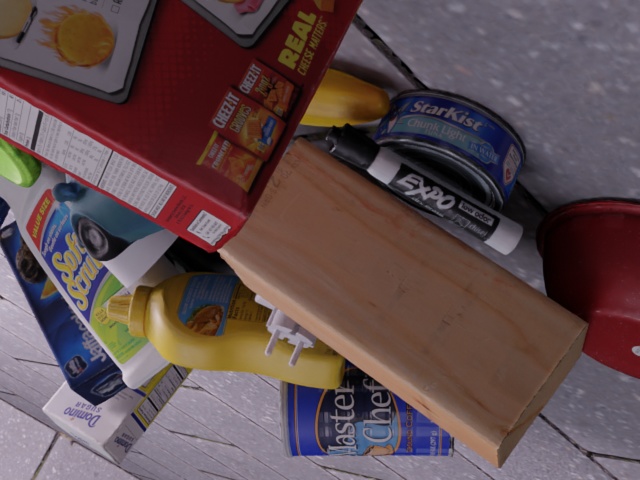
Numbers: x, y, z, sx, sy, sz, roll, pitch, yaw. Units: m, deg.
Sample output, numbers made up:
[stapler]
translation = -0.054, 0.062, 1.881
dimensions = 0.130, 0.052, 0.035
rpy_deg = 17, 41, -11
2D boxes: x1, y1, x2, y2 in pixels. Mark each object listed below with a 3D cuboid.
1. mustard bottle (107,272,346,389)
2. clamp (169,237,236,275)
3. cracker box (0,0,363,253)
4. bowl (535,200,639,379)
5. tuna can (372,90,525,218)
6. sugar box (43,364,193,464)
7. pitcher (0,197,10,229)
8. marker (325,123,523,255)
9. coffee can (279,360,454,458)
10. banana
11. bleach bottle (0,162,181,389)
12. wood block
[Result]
[mustard bottle]
translation = -0.072, 0.065, 0.840
dimensions = 0.191, 0.096, 0.058
rpy_deg = 7, 125, 3
[clamp]
translation = -0.091, 0.031, 0.944
dimensions = 0.171, 0.039, 0.120
rpy_deg = 6, 126, 14
[cracker box]
translation = -0.095, -0.117, 0.453
dimensions = 0.213, 0.164, 0.072
rpy_deg = 29, 157, -9
[bowl]
translation = 0.198, 0.043, 0.640
dimensions = 0.162, 0.055, 0.162
rpy_deg = 23, 159, 9
[tuna can]
translation = 0.071, -0.046, 0.608
dimensions = 0.086, 0.033, 0.086
rpy_deg = 23, 159, 9
[sugar box]
translation = -0.185, 0.129, 1.072
dimensions = 0.093, 0.176, 0.048
rpy_deg = 23, 155, 33
[pitcher]
translation = -0.412, -0.071, 1.000
dimensions = 0.243, 0.144, 0.149
rpy_deg = 30, 147, 1
[marker]
translation = 0.057, -0.029, 0.586
dimensions = 0.121, 0.020, 0.020
rpy_deg = 30, 159, -9
[coffee can]
translation = 0.040, 0.130, 0.896
dimensions = 0.140, 0.103, 0.103
rpy_deg = -1, 155, 4
[banana]
translation = -0.057, -0.106, 0.608
dimensions = 0.197, 0.037, 0.070
rpy_deg = 27, 161, -3
[bleach bottle]
translation = -0.206, 0.005, 0.922
dimensions = 0.103, 0.068, 0.251
rpy_deg = -39, 95, 32
[wood block]
translation = 0.049, 0.038, 0.653
dimensions = 0.206, 0.090, 0.091
rpy_deg = 35, 170, 19
